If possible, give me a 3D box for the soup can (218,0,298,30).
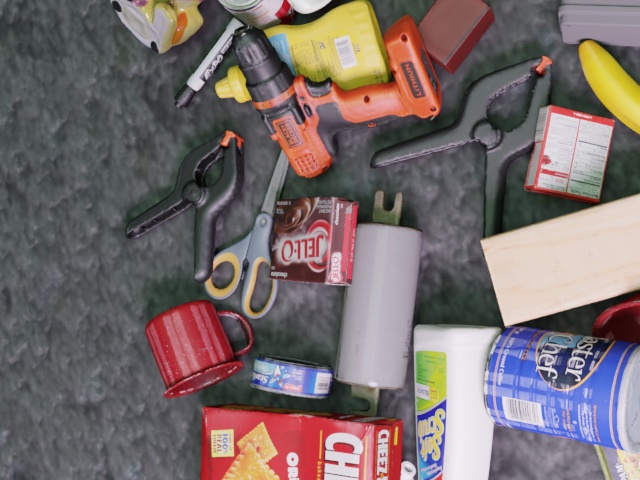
[{"bbox_3d":[-0.069,-0.269,1.165,0.068,0.102,0.068,-1,86,16],"label":"soup can"}]

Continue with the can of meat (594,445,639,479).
[{"bbox_3d":[0.320,0.220,1.048,0.084,0.057,0.102,-19,81,12],"label":"can of meat"}]

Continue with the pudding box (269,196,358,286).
[{"bbox_3d":[-0.007,0.001,1.133,0.114,0.039,0.090,0,84,58],"label":"pudding box"}]

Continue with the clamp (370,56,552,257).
[{"bbox_3d":[0.179,-0.098,1.118,0.210,0.036,0.164,-45,85,6],"label":"clamp"}]

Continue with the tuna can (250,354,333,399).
[{"bbox_3d":[-0.029,0.145,1.135,0.086,0.086,0.034,9,87,16],"label":"tuna can"}]

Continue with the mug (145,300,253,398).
[{"bbox_3d":[-0.131,0.114,1.171,0.117,0.093,0.081,-19,75,-17],"label":"mug"}]

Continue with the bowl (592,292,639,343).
[{"bbox_3d":[0.347,0.094,1.020,0.162,0.162,0.055,23,57,16],"label":"bowl"}]

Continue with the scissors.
[{"bbox_3d":[-0.081,-0.013,1.196,0.096,0.016,0.202,2,87,16],"label":"scissors"}]

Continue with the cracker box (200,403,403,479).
[{"bbox_3d":[-0.025,0.260,1.107,0.214,0.072,0.164,0,86,33],"label":"cracker box"}]

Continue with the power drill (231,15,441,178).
[{"bbox_3d":[0.019,-0.166,1.107,0.188,0.057,0.184,-17,124,20],"label":"power drill"}]

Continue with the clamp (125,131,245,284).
[{"bbox_3d":[-0.146,-0.048,1.205,0.120,0.039,0.171,22,85,16],"label":"clamp"}]

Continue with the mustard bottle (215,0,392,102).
[{"bbox_3d":[-0.025,-0.190,1.168,0.192,0.058,0.096,-15,103,15],"label":"mustard bottle"}]

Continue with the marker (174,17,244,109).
[{"bbox_3d":[-0.127,-0.200,1.219,0.020,0.020,0.121,40,97,14],"label":"marker"}]

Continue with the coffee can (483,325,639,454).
[{"bbox_3d":[0.242,0.141,1.023,0.141,0.102,0.103,6,88,35],"label":"coffee can"}]

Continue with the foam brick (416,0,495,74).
[{"bbox_3d":[0.140,-0.224,1.129,0.051,0.053,0.078,39,96,14],"label":"foam brick"}]

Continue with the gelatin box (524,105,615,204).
[{"bbox_3d":[0.254,-0.086,1.087,0.073,0.030,0.089,11,90,-11],"label":"gelatin box"}]

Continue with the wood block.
[{"bbox_3d":[0.269,0.012,1.046,0.206,0.090,0.090,-16,87,8],"label":"wood block"}]

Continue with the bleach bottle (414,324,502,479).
[{"bbox_3d":[0.137,0.212,1.079,0.068,0.103,0.251,2,87,-23],"label":"bleach bottle"}]

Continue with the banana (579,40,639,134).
[{"bbox_3d":[0.340,-0.132,1.073,0.198,0.037,0.069,27,71,8],"label":"banana"}]
